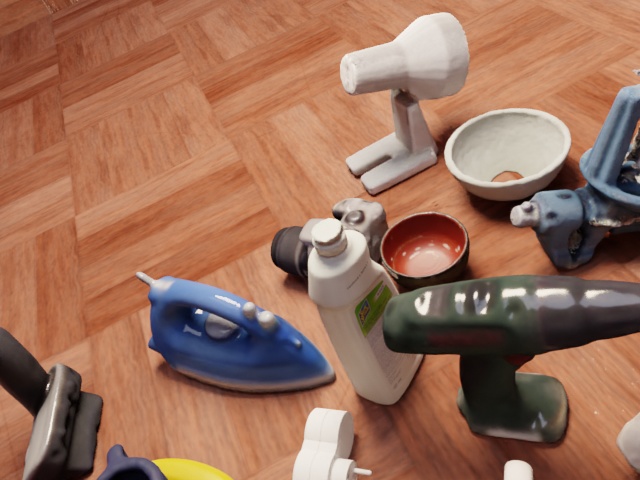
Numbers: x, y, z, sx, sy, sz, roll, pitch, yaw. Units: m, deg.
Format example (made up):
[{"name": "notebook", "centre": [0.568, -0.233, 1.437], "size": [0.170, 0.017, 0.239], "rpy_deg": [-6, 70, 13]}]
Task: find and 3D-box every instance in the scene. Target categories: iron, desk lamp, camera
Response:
[{"name": "iron", "centre": [-0.111, 0.103, 0.706], "size": [0.257, 0.142, 0.119], "rpy_deg": [8, 51, 29]}, {"name": "desk lamp", "centre": [0.123, -0.208, 0.861], "size": [0.203, 0.214, 0.117], "rpy_deg": [-29, 43, -6]}, {"name": "camera", "centre": [0.007, 0.003, 0.785], "size": [0.136, 0.101, 0.143], "rpy_deg": [11, 53, 31]}]

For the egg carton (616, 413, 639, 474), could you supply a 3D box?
[{"name": "egg carton", "centre": [0.346, 0.179, 0.494], "size": [0.150, 0.070, 0.107], "rpy_deg": [-25, 43, -2]}]

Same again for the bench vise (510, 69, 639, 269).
[{"name": "bench vise", "centre": [0.323, -0.068, 0.635], "size": [0.207, 0.220, 0.121], "rpy_deg": [-31, 44, -9]}]

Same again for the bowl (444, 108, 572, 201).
[{"name": "bowl", "centre": [0.263, -0.108, 0.806], "size": [0.167, 0.075, 0.167], "rpy_deg": [-12, 44, 12]}]

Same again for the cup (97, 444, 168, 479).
[{"name": "cup", "centre": [-0.189, 0.279, 0.600], "size": [0.092, 0.095, 0.117], "rpy_deg": [-30, 44, -7]}]

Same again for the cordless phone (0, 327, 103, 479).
[{"name": "cordless phone", "centre": [-0.350, 0.200, 0.678], "size": [0.094, 0.185, 0.147], "rpy_deg": [-21, 43, 2]}]

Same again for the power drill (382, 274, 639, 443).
[{"name": "power drill", "centre": [0.180, 0.106, 0.532], "size": [0.229, 0.209, 0.075], "rpy_deg": [-1, 48, 22]}]

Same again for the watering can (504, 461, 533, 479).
[{"name": "watering can", "centre": [0.143, 0.237, 0.430], "size": [0.172, 0.194, 0.101], "rpy_deg": [-16, 44, 7]}]
